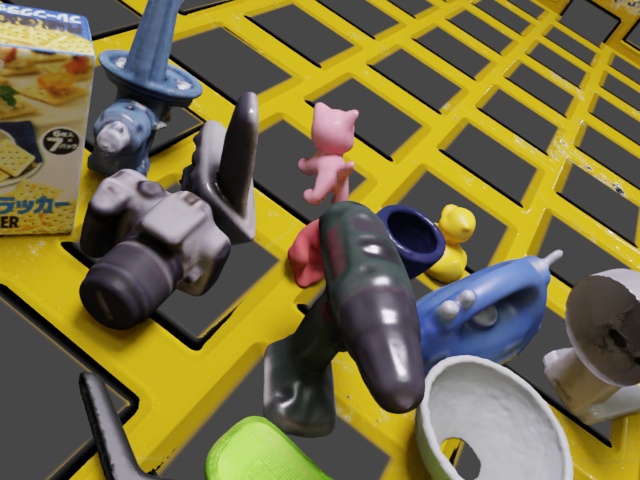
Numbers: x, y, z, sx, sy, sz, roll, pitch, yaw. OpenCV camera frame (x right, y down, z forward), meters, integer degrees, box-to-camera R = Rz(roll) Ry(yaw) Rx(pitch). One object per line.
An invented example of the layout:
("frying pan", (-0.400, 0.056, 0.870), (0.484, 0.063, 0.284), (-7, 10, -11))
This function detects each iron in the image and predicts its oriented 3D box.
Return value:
("iron", (0.173, 0.081, 0.648), (0.259, 0.141, 0.118), (-15, 57, -39))

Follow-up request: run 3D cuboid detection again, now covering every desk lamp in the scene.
("desk lamp", (0.357, 0.118, 0.662), (0.204, 0.213, 0.117), (-1, 49, -30))

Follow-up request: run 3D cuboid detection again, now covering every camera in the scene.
("camera", (-0.174, 0.008, 0.551), (0.143, 0.100, 0.137), (32, 41, 3))

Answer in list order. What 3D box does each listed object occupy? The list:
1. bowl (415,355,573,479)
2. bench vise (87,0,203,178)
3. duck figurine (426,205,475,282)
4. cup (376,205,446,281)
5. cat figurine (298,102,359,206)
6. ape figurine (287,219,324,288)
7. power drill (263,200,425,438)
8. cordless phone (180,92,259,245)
("bowl", (0.158, 0.204, 0.566), (0.168, 0.074, 0.167), (16, 43, -15))
("bench vise", (-0.184, -0.180, 0.642), (0.122, 0.219, 0.207), (7, 46, -24))
("duck figurine", (0.177, -0.002, 0.775), (0.078, 0.086, 0.104), (15, 43, -16))
("cup", (0.080, 0.015, 0.695), (0.118, 0.095, 0.091), (17, 43, -15))
("cat figurine", (0.019, -0.124, 0.781), (0.067, 0.117, 0.127), (6, 46, -25))
("ape figurine", (0.006, 0.002, 0.667), (0.078, 0.092, 0.076), (14, 43, -17))
("power drill", (0.017, 0.085, 0.502), (0.076, 0.208, 0.229), (13, 44, -18))
("cordless phone", (-0.094, -0.100, 0.640), (0.094, 0.185, 0.147), (9, 45, -22))
